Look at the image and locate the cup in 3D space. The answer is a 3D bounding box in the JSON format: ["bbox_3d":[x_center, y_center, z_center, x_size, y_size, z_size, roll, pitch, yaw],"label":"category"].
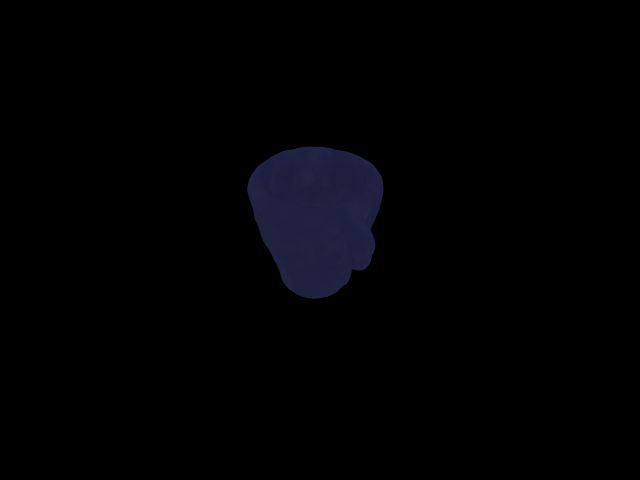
[{"bbox_3d":[0.004,0.001,0.400,0.092,0.095,0.117,-17,41,-20],"label":"cup"}]
